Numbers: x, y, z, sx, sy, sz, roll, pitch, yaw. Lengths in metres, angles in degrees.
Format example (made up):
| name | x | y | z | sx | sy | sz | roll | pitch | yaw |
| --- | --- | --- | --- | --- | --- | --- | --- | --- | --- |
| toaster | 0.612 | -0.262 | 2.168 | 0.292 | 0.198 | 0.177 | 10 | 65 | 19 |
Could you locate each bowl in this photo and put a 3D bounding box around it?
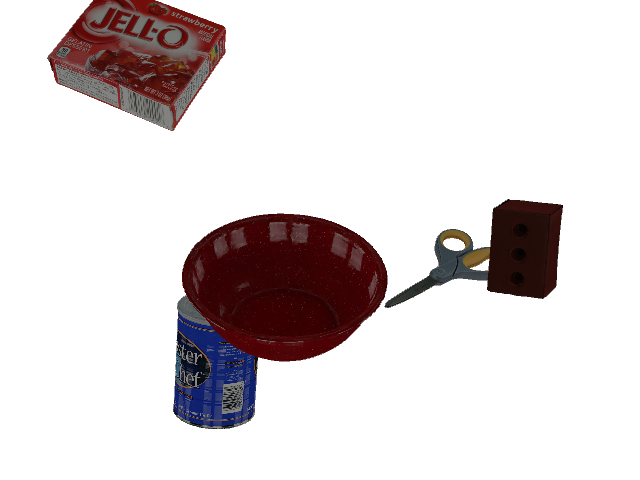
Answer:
| name | x | y | z | sx | sy | sz | roll | pitch | yaw |
| --- | --- | --- | --- | --- | --- | --- | --- | --- | --- |
| bowl | -0.028 | 0.046 | 0.853 | 0.162 | 0.055 | 0.162 | 1 | 37 | -1 |

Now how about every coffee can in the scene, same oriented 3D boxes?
| name | x | y | z | sx | sy | sz | roll | pitch | yaw |
| --- | --- | --- | --- | --- | --- | --- | --- | --- | --- |
| coffee can | -0.126 | 0.144 | 1.302 | 0.103 | 0.140 | 0.103 | 4 | 18 | -2 |

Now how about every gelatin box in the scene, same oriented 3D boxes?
| name | x | y | z | sx | sy | sz | roll | pitch | yaw |
| --- | --- | --- | --- | --- | --- | --- | --- | --- | --- |
| gelatin box | -0.115 | -0.119 | 0.679 | 0.089 | 0.073 | 0.030 | 23 | -30 | 10 |

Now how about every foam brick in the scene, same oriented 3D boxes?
| name | x | y | z | sx | sy | sz | roll | pitch | yaw |
| --- | --- | --- | --- | --- | --- | --- | --- | --- | --- |
| foam brick | 0.181 | 0.007 | 0.945 | 0.053 | 0.078 | 0.051 | 7 | 16 | 24 |

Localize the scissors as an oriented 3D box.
| name | x | y | z | sx | sy | sz | roll | pitch | yaw |
| --- | --- | --- | --- | --- | --- | --- | --- | --- | --- |
| scissors | 0.127 | 0.028 | 1.210 | 0.201 | 0.016 | 0.096 | -11 | 41 | -33 |
